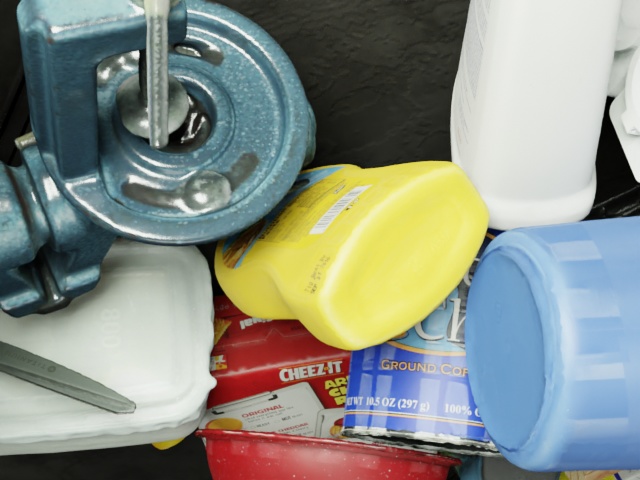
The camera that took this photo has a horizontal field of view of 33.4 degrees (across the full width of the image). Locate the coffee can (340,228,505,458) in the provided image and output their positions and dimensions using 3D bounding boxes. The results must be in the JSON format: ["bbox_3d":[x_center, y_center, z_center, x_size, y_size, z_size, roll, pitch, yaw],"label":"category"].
[{"bbox_3d":[0.070,0.043,0.586,0.103,0.140,0.103,7,167,1],"label":"coffee can"}]

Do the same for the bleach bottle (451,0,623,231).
[{"bbox_3d":[0.094,-0.116,0.432,0.068,0.102,0.251,-1,145,2],"label":"bleach bottle"}]

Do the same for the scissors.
[{"bbox_3d":[-0.196,0.062,0.543,0.096,0.202,0.016,-39,145,-33],"label":"scissors"}]

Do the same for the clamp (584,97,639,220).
[{"bbox_3d":[0.218,-0.034,0.627,0.171,0.039,0.120,4,141,-18],"label":"clamp"}]

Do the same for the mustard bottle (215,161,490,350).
[{"bbox_3d":[-0.003,0.001,0.542,0.096,0.192,0.058,-45,111,-17],"label":"mustard bottle"}]

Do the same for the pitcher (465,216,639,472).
[{"bbox_3d":[0.195,0.050,0.508,0.242,0.145,0.149,-2,112,-14],"label":"pitcher"}]

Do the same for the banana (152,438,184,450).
[{"bbox_3d":[-0.120,0.095,0.730,0.070,0.037,0.197,-2,146,19],"label":"banana"}]

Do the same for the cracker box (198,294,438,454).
[{"bbox_3d":[-0.001,0.111,0.747,0.164,0.072,0.214,-9,143,-2],"label":"cracker box"}]

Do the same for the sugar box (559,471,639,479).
[{"bbox_3d":[0.203,0.177,0.867,0.048,0.093,0.176,21,133,-37],"label":"sugar box"}]

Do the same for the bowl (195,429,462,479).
[{"bbox_3d":[0.002,0.149,0.636,0.162,0.055,0.162,6,166,1],"label":"bowl"}]

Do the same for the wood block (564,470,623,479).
[{"bbox_3d":[0.235,0.067,0.680,0.205,0.090,0.091,-15,142,-20],"label":"wood block"}]
